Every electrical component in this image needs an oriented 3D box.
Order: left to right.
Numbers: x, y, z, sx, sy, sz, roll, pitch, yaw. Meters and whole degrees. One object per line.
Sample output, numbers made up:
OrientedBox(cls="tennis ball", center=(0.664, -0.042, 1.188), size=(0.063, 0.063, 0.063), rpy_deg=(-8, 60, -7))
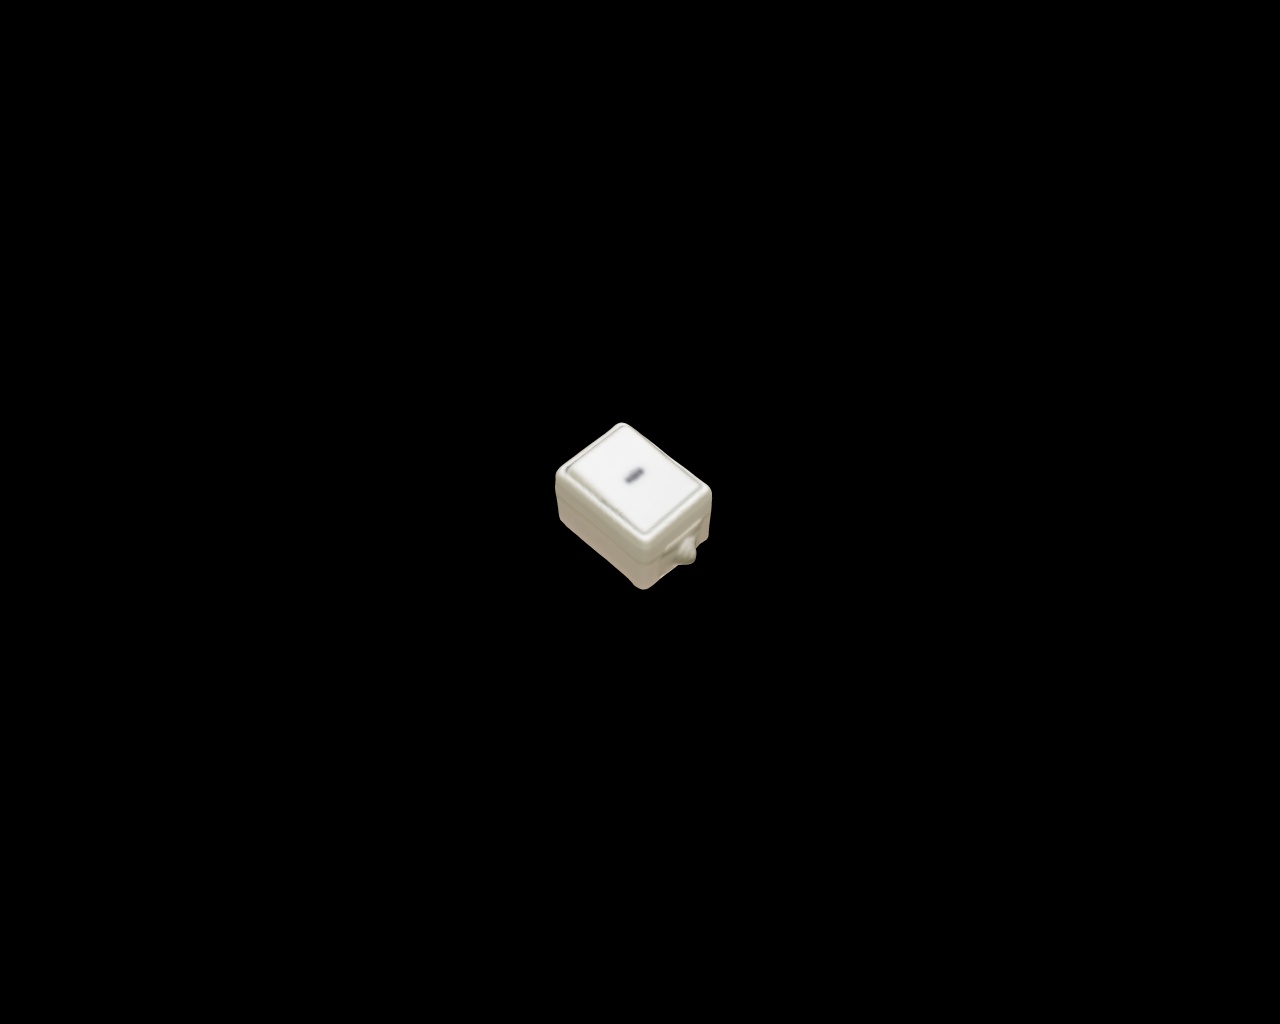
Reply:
OrientedBox(cls="electrical component", center=(0.001, -0.003, 0.650), size=(0.062, 0.061, 0.096), rpy_deg=(-39, 63, -25))
